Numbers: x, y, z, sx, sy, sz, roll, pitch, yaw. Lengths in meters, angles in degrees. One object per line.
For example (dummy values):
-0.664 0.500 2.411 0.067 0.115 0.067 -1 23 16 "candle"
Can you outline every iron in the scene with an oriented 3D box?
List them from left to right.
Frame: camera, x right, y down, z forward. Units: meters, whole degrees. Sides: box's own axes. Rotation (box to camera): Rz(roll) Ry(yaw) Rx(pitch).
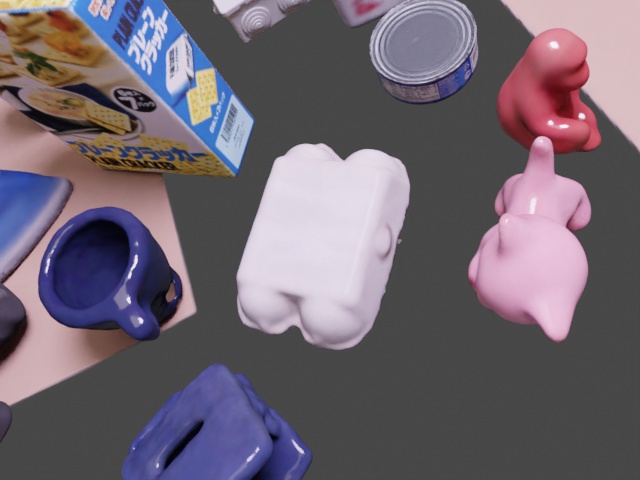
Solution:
-0.370 -0.007 0.510 0.258 0.142 0.118 -35 62 3 "iron"

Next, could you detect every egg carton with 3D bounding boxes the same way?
0.004 0.001 0.417 0.107 0.069 0.150 9 73 22 "egg carton"

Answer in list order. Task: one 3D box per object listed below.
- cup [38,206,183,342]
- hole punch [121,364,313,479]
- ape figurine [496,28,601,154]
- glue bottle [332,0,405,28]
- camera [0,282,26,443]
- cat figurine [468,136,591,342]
-0.141 0.040 0.438 0.092 0.095 0.117 -46 62 -2 "cup"
-0.079 0.145 0.377 0.100 0.091 0.109 40 86 28 "hole punch"
0.159 -0.106 0.392 0.076 0.092 0.078 16 75 24 "ape figurine"
0.028 -0.247 0.448 0.078 0.173 0.037 -29 63 7 "glue bottle"
-0.315 0.101 0.471 0.137 0.101 0.142 -45 62 -2 "camera"
0.128 0.000 0.346 0.067 0.118 0.128 8 72 22 "cat figurine"
